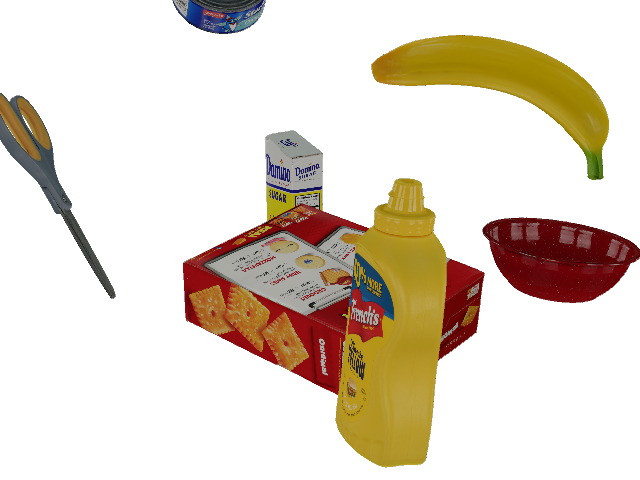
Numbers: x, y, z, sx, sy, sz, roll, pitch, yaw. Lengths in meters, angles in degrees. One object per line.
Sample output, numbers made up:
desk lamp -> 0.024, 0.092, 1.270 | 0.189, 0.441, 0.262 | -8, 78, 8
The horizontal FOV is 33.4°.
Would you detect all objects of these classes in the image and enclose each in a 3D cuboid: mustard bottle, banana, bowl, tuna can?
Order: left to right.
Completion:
tuna can -> -0.089, -0.224, 0.943 | 0.086, 0.086, 0.034 | 0, -30, -14
mustard bottle -> 0.051, 0.052, 0.737 | 0.058, 0.192, 0.096 | 0, 17, -17
banana -> 0.138, -0.114, 0.794 | 0.197, 0.069, 0.037 | 24, -2, -6
bowl -> 0.246, 0.024, 1.109 | 0.162, 0.055, 0.162 | 5, 17, -2

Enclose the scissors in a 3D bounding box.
scissors -> -0.232, -0.048, 0.943 | 0.016, 0.201, 0.096 | -26, 24, 9

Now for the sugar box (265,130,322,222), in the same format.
sugar box -> -0.032, -0.033, 1.269 | 0.048, 0.176, 0.093 | -12, 26, -20

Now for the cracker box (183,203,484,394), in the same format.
cracker box -> 0.010, 0.051, 0.944 | 0.214, 0.072, 0.163 | 22, 34, 34
